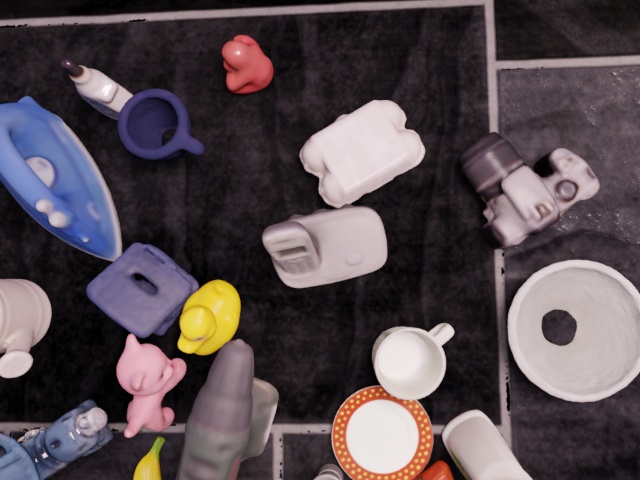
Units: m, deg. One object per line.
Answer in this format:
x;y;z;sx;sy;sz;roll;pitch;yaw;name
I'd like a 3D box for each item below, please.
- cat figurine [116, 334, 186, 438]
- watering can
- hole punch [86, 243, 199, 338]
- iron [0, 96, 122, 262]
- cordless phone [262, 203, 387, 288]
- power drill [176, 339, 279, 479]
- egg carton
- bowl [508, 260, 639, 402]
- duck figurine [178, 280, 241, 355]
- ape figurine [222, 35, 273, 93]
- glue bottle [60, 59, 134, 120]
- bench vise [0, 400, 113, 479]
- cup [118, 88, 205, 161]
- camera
-0.221;0.184;0.720;0.067;0.118;0.128;11;85;6;cat figurine
-0.422;0.098;0.705;0.172;0.194;0.101;16;86;6;watering can
-0.229;0.062;0.746;0.108;0.091;0.101;36;88;7;hole punch
-0.362;-0.077;0.743;0.118;0.141;0.258;-40;83;0;iron
0.006;0.002;0.686;0.147;0.185;0.094;-15;83;3;cordless phone
-0.106;0.219;0.663;0.075;0.208;0.230;14;86;6;power drill
0.054;-0.115;0.752;0.150;0.069;0.107;-31;83;1;egg carton
0.309;0.109;0.709;0.167;0.075;0.167;0;85;4;bowl
-0.149;0.101;0.739;0.077;0.086;0.104;27;87;7;duck figurine
-0.104;-0.238;0.764;0.076;0.092;0.078;29;87;7;ape figurine
-0.280;-0.191;0.732;0.078;0.173;0.037;22;87;6;glue bottle
-0.363;0.261;0.672;0.121;0.220;0.207;38;88;7;bench vise
-0.195;-0.137;0.760;0.117;0.095;0.092;28;87;6;cup
0.251;-0.077;0.718;0.143;0.101;0.137;-35;83;1;camera
